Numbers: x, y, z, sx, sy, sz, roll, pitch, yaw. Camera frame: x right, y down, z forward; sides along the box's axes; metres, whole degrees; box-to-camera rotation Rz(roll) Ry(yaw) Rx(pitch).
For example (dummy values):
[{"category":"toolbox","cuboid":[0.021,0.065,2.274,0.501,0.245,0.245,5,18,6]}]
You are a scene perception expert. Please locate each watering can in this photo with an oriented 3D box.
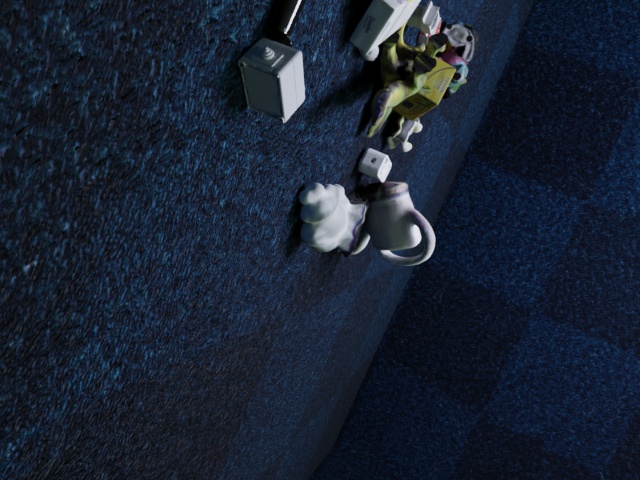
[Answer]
[{"category":"watering can","cuboid":[0.158,-0.041,1.344,0.105,0.347,0.222,-22,103,-32]}]

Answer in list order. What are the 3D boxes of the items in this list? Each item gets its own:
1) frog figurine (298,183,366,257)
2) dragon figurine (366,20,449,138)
[{"category":"frog figurine","cuboid":[0.003,-0.052,1.031,0.158,0.124,0.137,29,96,-37]},{"category":"dragon figurine","cuboid":[0.150,-0.301,1.052,0.419,0.122,0.237,-60,172,-32]}]
